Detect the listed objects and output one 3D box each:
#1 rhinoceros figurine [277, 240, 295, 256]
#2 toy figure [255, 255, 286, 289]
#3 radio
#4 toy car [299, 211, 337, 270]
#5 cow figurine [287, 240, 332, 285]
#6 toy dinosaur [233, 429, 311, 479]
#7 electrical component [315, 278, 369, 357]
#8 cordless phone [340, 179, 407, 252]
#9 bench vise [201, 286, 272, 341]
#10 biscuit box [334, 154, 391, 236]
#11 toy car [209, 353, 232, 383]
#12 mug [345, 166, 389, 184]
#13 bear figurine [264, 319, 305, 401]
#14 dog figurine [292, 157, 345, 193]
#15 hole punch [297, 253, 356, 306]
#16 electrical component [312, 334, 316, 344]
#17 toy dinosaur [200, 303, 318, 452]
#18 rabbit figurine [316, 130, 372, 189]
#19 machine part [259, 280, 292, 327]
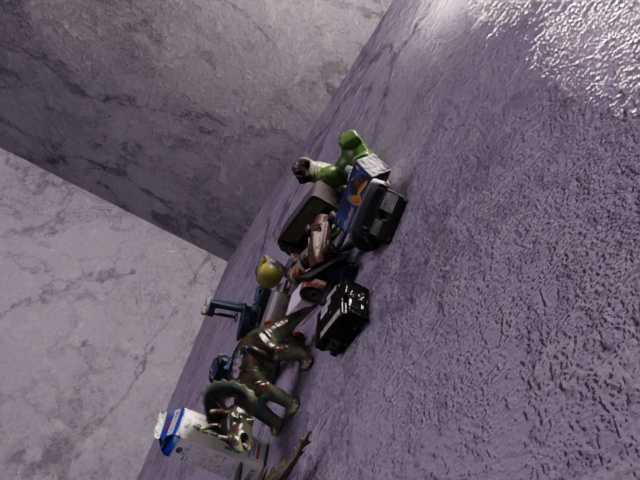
[{"bbox_3d":[-0.049,-0.029,1.654,0.190,0.112,0.073,-44,3,-15],"label":"rhinoceros figurine"},{"bbox_3d":[-0.150,0.098,1.581,0.180,0.082,0.089,176,115,-75],"label":"toy figure"},{"bbox_3d":[-0.012,-0.050,1.512,0.229,0.131,0.073,-49,18,45],"label":"radio"},{"bbox_3d":[-0.003,-0.004,1.285,0.089,0.053,0.202,-25,25,21],"label":"toy car"},{"bbox_3d":[-0.029,0.058,1.460,0.195,0.085,0.127,-48,17,38],"label":"cow figurine"},{"bbox_3d":[-0.152,0.504,0.960,0.471,0.105,0.199,-48,14,31],"label":"toy dinosaur"},{"bbox_3d":[0.044,0.143,1.049,0.115,0.058,0.134,-53,15,28],"label":"electrical component"},{"bbox_3d":[0.101,-0.040,1.167,0.146,0.089,0.184,-66,8,-16],"label":"cordless phone"},{"bbox_3d":[-0.242,0.218,1.659,0.129,0.241,0.223,-106,30,-68],"label":"bench vise"},{"bbox_3d":[0.091,-0.096,1.217,0.059,0.063,0.202,-27,-28,-32],"label":"biscuit box"},{"bbox_3d":[-0.215,0.367,1.446,0.103,0.162,0.109,-20,-41,-60],"label":"toy car"},{"bbox_3d":[0.115,-0.141,1.283,0.081,0.109,0.107,-51,28,1],"label":"mug"},{"bbox_3d":[-0.129,0.290,1.302,0.196,0.120,0.132,-44,24,39],"label":"bear figurine"},{"bbox_3d":[0.006,-0.201,1.632,0.121,0.190,0.172,-61,11,5],"label":"dog figurine"},{"bbox_3d":[0.027,0.090,1.211,0.116,0.092,0.142,-35,3,-15],"label":"hole punch"},{"bbox_3d":[0.012,0.185,1.163,0.094,0.021,0.063,-62,12,-1],"label":"electrical component"},{"bbox_3d":[-0.129,0.271,1.155,0.131,0.192,0.405,-46,21,46],"label":"toy dinosaur"},{"bbox_3d":[0.065,-0.205,1.486,0.170,0.121,0.159,-33,-9,14],"label":"rabbit figurine"},{"bbox_3d":[-0.120,0.225,1.445,0.079,0.079,0.243,159,130,-71],"label":"machine part"}]
